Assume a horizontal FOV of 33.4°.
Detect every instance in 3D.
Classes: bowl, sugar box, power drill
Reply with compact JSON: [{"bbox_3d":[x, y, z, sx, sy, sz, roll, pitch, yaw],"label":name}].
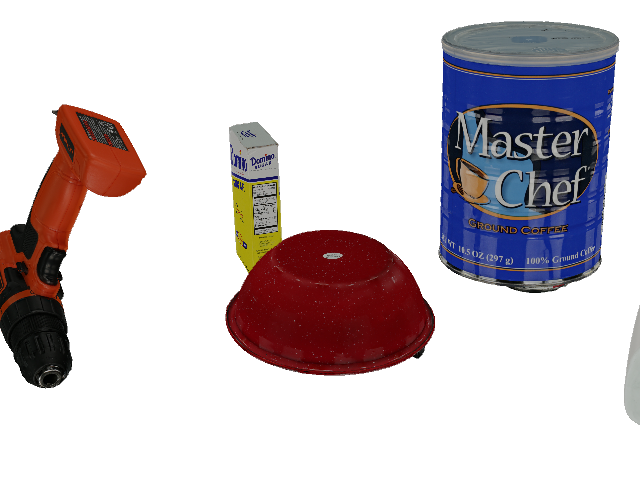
[{"bbox_3d":[0.008,0.036,0.810,0.162,0.055,0.162,1,26,-1],"label":"bowl"},{"bbox_3d":[-0.080,-0.048,1.316,0.048,0.176,0.093,-11,26,-15],"label":"sugar box"},{"bbox_3d":[-0.208,0.001,0.853,0.057,0.188,0.185,17,25,-38],"label":"power drill"}]

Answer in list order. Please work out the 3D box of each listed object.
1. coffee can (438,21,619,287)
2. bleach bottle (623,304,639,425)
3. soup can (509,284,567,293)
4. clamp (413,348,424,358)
[{"bbox_3d":[0.124,-0.055,0.653,0.103,0.140,0.103,-1,21,0],"label":"coffee can"},{"bbox_3d":[0.279,0.058,0.759,0.103,0.068,0.250,11,22,19],"label":"bleach bottle"},{"bbox_3d":[0.188,-0.014,0.928,0.068,0.102,0.068,-3,24,1],"label":"soup can"},{"bbox_3d":[0.059,0.068,1.168,0.120,0.171,0.039,7,-41,5],"label":"clamp"}]
